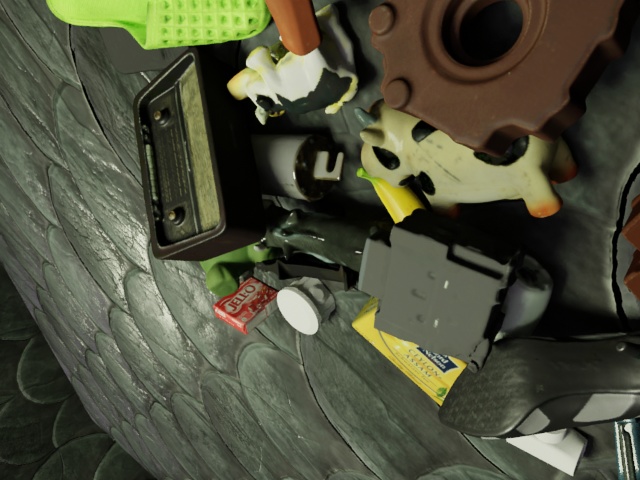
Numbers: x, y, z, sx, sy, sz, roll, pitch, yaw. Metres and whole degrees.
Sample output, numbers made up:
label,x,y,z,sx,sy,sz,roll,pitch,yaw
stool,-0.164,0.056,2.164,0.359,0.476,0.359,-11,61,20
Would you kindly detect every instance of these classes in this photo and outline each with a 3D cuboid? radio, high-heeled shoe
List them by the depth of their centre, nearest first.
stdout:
label,x,y,z,sx,sy,sz,roll,pitch,yaw
high-heeled shoe,0.238,0.138,0.498,0.145,0.086,0.249,18,145,-27
radio,-0.147,-0.093,0.636,0.131,0.073,0.229,-22,70,32

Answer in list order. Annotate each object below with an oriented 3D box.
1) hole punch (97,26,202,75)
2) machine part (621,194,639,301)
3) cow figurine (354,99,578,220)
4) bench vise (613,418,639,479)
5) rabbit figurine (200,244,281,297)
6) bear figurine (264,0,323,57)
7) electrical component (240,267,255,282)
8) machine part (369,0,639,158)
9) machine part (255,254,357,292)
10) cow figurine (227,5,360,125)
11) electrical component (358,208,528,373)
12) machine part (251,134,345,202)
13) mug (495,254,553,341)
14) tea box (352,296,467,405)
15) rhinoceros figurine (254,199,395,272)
label,x,y,z,sx,sy,sz,roll,pitch,yaw
hole punch,-0.205,-0.276,0.673,0.116,0.092,0.142,0,121,16
machine part,0.322,0.009,0.335,0.201,0.087,0.201,45,144,11
cow figurine,0.113,-0.084,0.482,0.195,0.085,0.127,1,127,49
bench vise,0.308,0.251,0.514,0.129,0.223,0.240,-12,81,46
rabbit figurine,-0.147,-0.032,0.775,0.159,0.121,0.170,57,173,39
bear figurine,-0.049,-0.274,0.476,0.196,0.120,0.131,48,-179,39
electrical component,-0.150,0.032,0.893,0.102,0.045,0.078,31,140,26
machine part,0.121,-0.150,0.379,0.180,0.056,0.179,2,94,34
machine part,-0.014,0.041,0.742,0.139,0.084,0.039,8,91,33
cow figurine,-0.029,-0.169,0.579,0.167,0.068,0.098,-12,117,52
electrical component,0.102,0.040,0.487,0.134,0.058,0.114,20,119,26
machine part,-0.064,-0.093,0.669,0.243,0.079,0.079,11,128,41
mug,0.179,0.056,0.545,0.110,0.081,0.107,63,147,35
tea box,0.134,0.118,0.625,0.169,0.068,0.098,42,144,0
rhinoceros figurine,-0.001,-0.002,0.636,0.191,0.112,0.073,14,105,33
